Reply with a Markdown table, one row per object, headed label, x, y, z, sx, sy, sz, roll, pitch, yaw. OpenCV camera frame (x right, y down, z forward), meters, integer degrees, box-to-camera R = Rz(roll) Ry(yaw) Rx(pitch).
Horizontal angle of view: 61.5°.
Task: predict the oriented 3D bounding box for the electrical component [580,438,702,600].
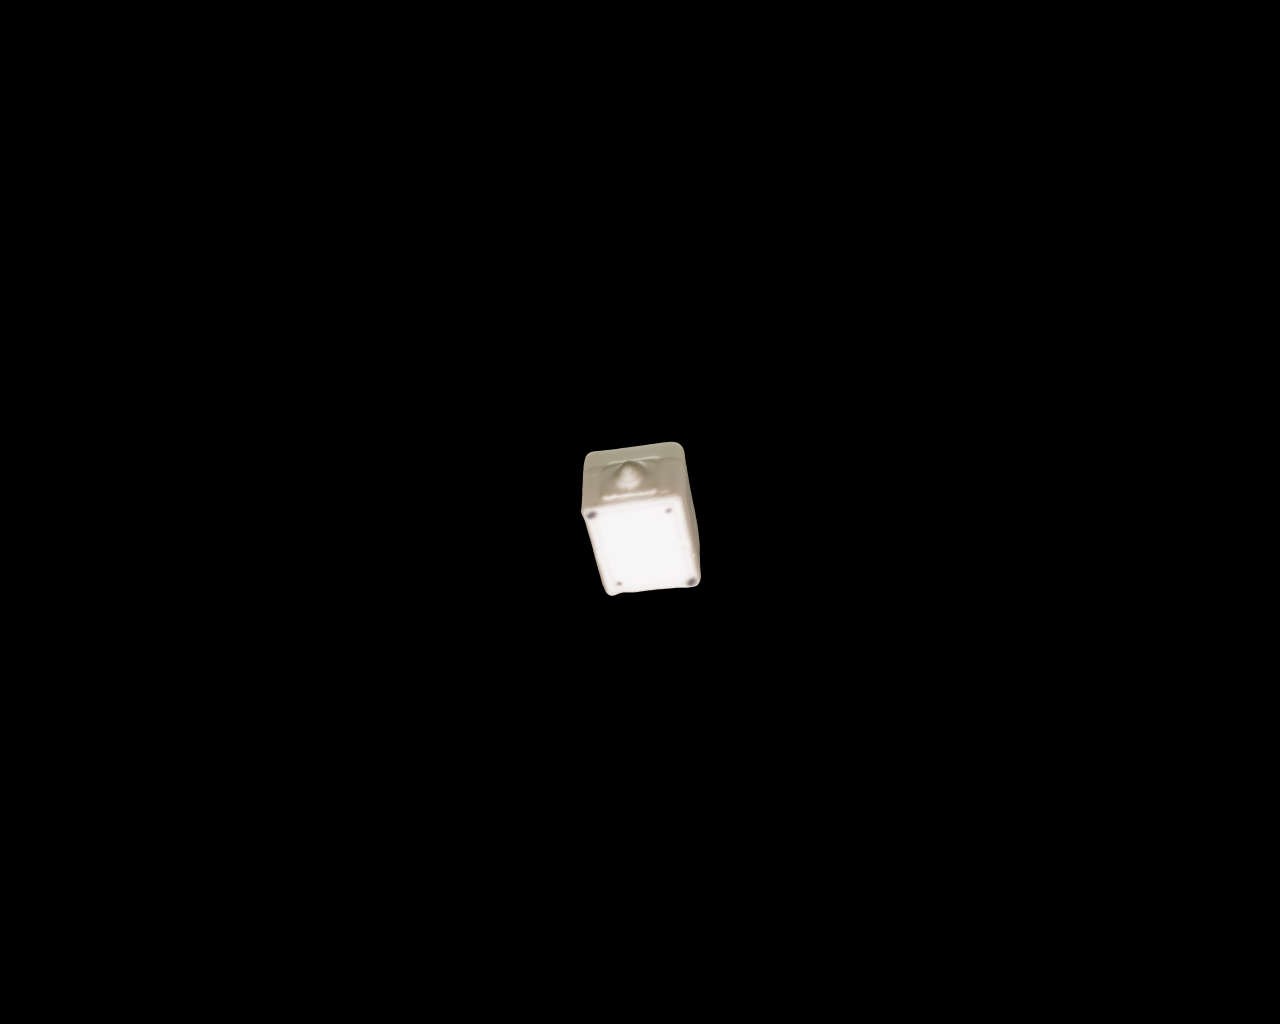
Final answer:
| label | x | y | z | sx | sy | sz | roll | pitch | yaw |
| --- | --- | --- | --- | --- | --- | --- | --- | --- | --- |
| electrical component | 0.001 | -0.003 | 0.650 | 0.062 | 0.096 | 0.061 | -7 | 43 | 7 |
